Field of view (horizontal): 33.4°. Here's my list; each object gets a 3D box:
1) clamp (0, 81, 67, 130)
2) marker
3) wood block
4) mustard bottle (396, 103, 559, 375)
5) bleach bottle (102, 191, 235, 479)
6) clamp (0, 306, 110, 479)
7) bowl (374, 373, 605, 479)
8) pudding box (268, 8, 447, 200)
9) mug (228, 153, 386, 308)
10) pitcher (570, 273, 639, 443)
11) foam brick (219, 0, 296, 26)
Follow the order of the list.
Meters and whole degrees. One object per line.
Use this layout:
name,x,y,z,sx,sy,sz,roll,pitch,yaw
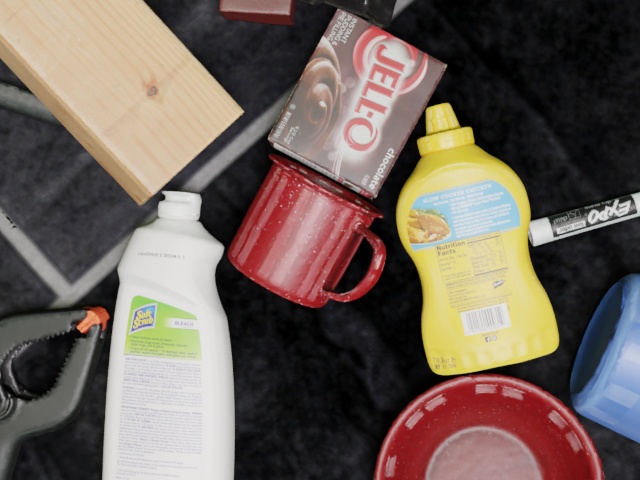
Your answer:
clamp,-0.252,-0.118,0.793,0.171,0.039,0.120,-21,86,0
marker,0.214,-0.020,0.789,0.121,0.020,0.020,-16,91,2
wood block,-0.161,-0.131,0.742,0.090,0.090,0.206,-44,98,-12
mustard bottle,0.106,-0.004,0.774,0.096,0.058,0.191,-13,92,10
bleach bottle,-0.103,0.091,0.784,0.102,0.068,0.251,4,90,1
clamp,-0.249,0.113,0.801,0.164,0.036,0.210,44,97,0
bowl,0.120,0.179,0.771,0.162,0.055,0.162,-1,79,6
pudding box,0.027,-0.099,0.781,0.090,0.039,0.113,28,90,1
mug,-0.005,0.001,0.758,0.117,0.093,0.081,32,98,28
pitcher,0.309,0.106,0.746,0.243,0.149,0.145,23,108,4
foam brick,-0.042,-0.199,0.776,0.053,0.051,0.078,5,92,0
